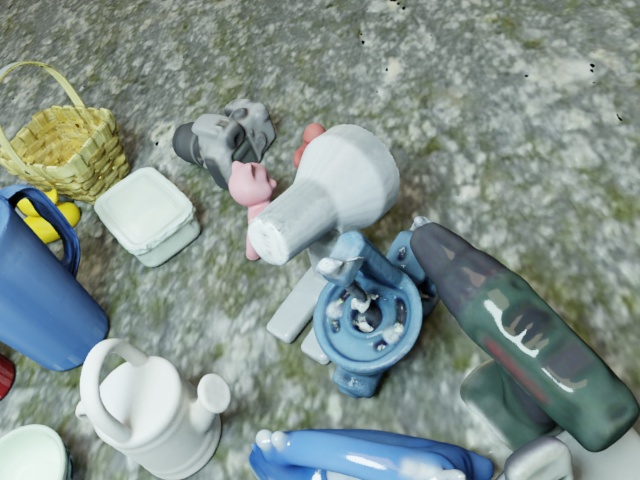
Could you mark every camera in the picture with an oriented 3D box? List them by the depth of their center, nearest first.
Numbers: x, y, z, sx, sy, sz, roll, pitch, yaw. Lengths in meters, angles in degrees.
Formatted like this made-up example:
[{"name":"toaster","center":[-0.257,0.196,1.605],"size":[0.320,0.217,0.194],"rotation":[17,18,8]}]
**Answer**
[{"name":"camera","center":[-0.167,-0.171,0.935],"size":[0.136,0.101,0.143],"rotation":[15,59,28]}]

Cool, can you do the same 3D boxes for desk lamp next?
[{"name":"desk lamp","center":[0.006,0.002,0.665],"size":[0.117,0.214,0.203],"rotation":[22,62,31]}]

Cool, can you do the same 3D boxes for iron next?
[{"name":"iron","center":[0.024,0.215,0.535],"size":[0.257,0.142,0.119],"rotation":[5,54,21]}]

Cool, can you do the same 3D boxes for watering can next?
[{"name":"watering can","center":[-0.179,0.171,0.602],"size":[0.173,0.194,0.100],"rotation":[-24,49,-2]}]

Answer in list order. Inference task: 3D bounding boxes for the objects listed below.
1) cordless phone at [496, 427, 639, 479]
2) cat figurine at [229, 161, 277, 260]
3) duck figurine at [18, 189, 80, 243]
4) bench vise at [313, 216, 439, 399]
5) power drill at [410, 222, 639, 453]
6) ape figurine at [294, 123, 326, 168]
[{"name":"cordless phone","center":[0.209,0.192,0.464],"size":[0.147,0.185,0.094],"rotation":[-32,50,-8]},{"name":"cat figurine","center":[-0.091,-0.053,0.805],"size":[0.067,0.118,0.127],"rotation":[-14,50,8]},{"name":"duck figurine","center":[-0.463,-0.046,0.942],"size":[0.104,0.086,0.077],"rotation":[-27,49,-4]},{"name":"bench vise","center":[0.054,0.040,0.614],"size":[0.121,0.220,0.207],"rotation":[3,54,21]},{"name":"power drill","center":[0.173,0.107,0.529],"size":[0.076,0.209,0.228],"rotation":[-37,51,-12]},{"name":"ape figurine","center":[-0.002,-0.135,0.859],"size":[0.077,0.092,0.076],"rotation":[19,61,30]}]
